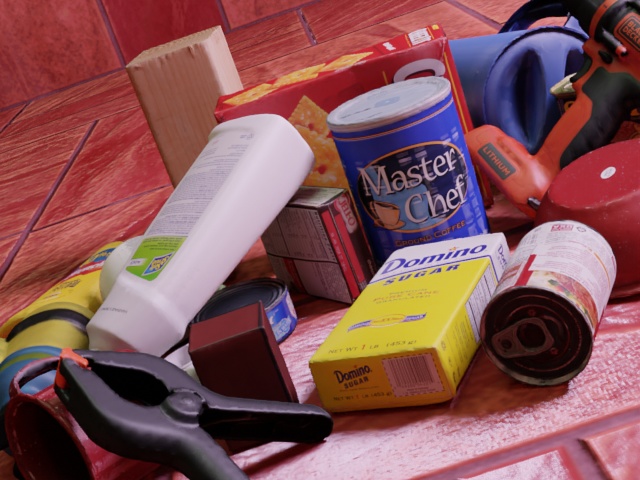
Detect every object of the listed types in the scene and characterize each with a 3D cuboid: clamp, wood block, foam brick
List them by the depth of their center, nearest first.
[{"bbox_3d":[-0.079,0.114,0.618,0.171,0.039,0.120,17,22,-2],"label":"clamp"},{"bbox_3d":[-0.049,0.089,0.703,0.051,0.078,0.053,-20,17,1],"label":"foam brick"},{"bbox_3d":[-0.116,-0.106,1.112,0.091,0.206,0.090,-16,19,10],"label":"wood block"}]

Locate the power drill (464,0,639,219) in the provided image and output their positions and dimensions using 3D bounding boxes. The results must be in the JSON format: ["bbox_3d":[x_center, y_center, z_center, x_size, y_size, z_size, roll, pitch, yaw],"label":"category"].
[{"bbox_3d":[0.203,-0.121,0.871,0.188,0.057,0.184,-48,47,17],"label":"power drill"}]

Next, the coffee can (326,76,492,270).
[{"bbox_3d":[0.075,-0.049,0.868,0.103,0.140,0.103,-17,19,6],"label":"coffee can"}]

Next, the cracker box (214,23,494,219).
[{"bbox_3d":[0.032,-0.081,0.965,0.214,0.164,0.072,-17,21,7],"label":"cracker box"}]

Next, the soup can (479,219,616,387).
[{"bbox_3d":[0.146,0.037,0.672,0.069,0.068,0.102,-9,21,28],"label":"soup can"}]

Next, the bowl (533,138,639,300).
[{"bbox_3d":[0.216,-0.026,0.761,0.162,0.055,0.162,-23,23,10],"label":"bowl"}]

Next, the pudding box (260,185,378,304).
[{"bbox_3d":[-0.006,0.001,0.888,0.039,0.090,0.114,-31,22,-31],"label":"pudding box"}]

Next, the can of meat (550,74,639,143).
[{"bbox_3d":[0.260,-0.103,0.925,0.102,0.084,0.057,-1,26,44],"label":"can of meat"}]

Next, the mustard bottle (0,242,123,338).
[{"bbox_3d":[-0.209,0.049,1.002,0.096,0.058,0.191,-16,18,30],"label":"mustard bottle"}]

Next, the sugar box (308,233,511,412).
[{"bbox_3d":[0.069,0.052,0.738,0.093,0.048,0.176,-10,22,27],"label":"sugar box"}]

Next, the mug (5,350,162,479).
[{"bbox_3d":[-0.150,0.116,0.690,0.117,0.093,0.081,34,42,26],"label":"mug"}]

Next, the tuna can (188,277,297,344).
[{"bbox_3d":[-0.062,0.064,0.853,0.086,0.034,0.086,-17,19,6],"label":"tuna can"}]

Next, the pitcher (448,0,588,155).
[{"bbox_3d":[0.182,-0.157,1.074,0.149,0.145,0.243,-24,16,-11],"label":"pitcher"}]

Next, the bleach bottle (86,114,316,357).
[{"bbox_3d":[-0.104,0.011,0.814,0.103,0.068,0.250,-7,41,50],"label":"bleach bottle"}]
